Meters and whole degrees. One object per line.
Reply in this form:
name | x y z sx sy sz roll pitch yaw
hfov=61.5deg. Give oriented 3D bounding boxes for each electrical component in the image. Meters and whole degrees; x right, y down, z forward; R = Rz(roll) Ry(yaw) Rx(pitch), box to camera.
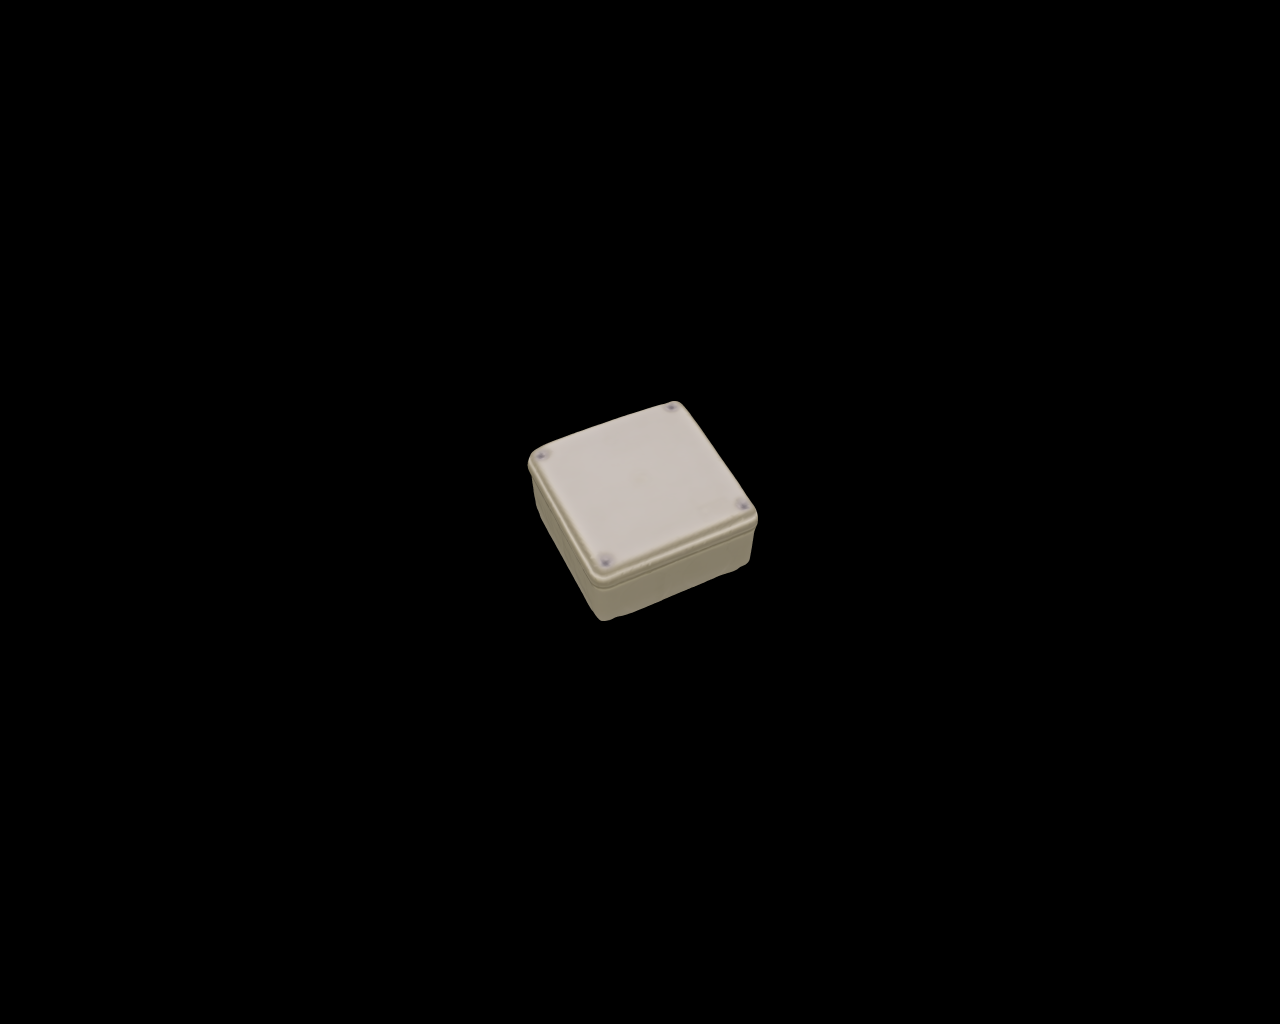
electrical component | 0.001 -0.003 0.650 0.109 0.109 0.056 -21 -36 -16
